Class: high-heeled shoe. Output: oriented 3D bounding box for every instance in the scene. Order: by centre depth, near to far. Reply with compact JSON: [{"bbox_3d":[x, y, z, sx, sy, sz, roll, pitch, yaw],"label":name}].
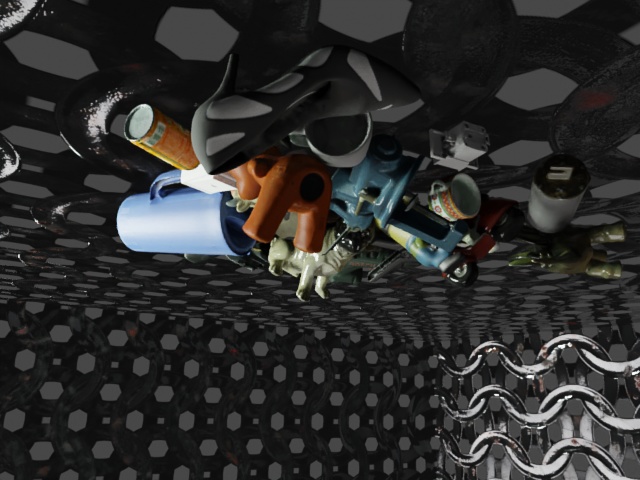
[{"bbox_3d":[-0.010,-0.128,0.580,0.249,0.145,0.086,5,164,-6],"label":"high-heeled shoe"}]

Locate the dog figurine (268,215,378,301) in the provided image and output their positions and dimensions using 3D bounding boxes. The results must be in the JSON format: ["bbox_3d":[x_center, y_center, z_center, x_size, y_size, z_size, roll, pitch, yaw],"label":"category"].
[{"bbox_3d":[0.001,-0.002,1.014,0.172,0.190,0.121,40,-161,15],"label":"dog figurine"}]

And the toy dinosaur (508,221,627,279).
[{"bbox_3d":[0.456,0.018,1.006,0.199,0.105,0.471,0,-179,19],"label":"toy dinosaur"}]

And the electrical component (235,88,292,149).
[{"bbox_3d":[-0.093,-0.146,0.660,0.119,0.075,0.047,-1,165,19],"label":"electrical component"}]

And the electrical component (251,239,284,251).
[{"bbox_3d":[-0.107,-0.024,1.023,0.102,0.078,0.045,-22,-171,14],"label":"electrical component"}]

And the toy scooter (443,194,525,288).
[{"bbox_3d":[0.265,-0.016,0.965,0.135,0.184,0.075,45,-172,38],"label":"toy scooter"}]

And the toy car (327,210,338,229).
[{"bbox_3d":[-0.003,-0.036,1.069,0.202,0.053,0.089,-4,166,16],"label":"toy car"}]

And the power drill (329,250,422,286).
[{"bbox_3d":[0.113,0.059,1.337,0.232,0.086,0.207,8,167,-17],"label":"power drill"}]

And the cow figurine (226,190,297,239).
[{"bbox_3d":[-0.074,-0.067,0.902,0.127,0.085,0.194,-13,149,12],"label":"cow figurine"}]

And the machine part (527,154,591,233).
[{"bbox_3d":[0.377,-0.070,0.861,0.079,0.079,0.243,-3,162,16],"label":"machine part"}]

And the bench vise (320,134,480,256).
[{"bbox_3d":[0.119,-0.046,0.813,0.241,0.129,0.223,29,138,7],"label":"bench vise"}]

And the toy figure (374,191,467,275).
[{"bbox_3d":[0.169,-0.014,0.928,0.089,0.180,0.082,-30,152,-13],"label":"toy figure"}]

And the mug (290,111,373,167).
[{"bbox_3d":[0.016,-0.129,0.695,0.110,0.080,0.107,-3,171,8],"label":"mug"}]

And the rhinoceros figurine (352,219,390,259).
[{"bbox_3d":[0.065,0.002,1.173,0.190,0.073,0.112,-10,171,30],"label":"rhinoceros figurine"}]

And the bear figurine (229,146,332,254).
[{"bbox_3d":[-0.075,-0.073,0.728,0.120,0.132,0.196,15,-175,-42],"label":"bear figurine"}]

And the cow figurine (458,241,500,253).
[{"bbox_3d":[0.272,-0.010,1.096,0.167,0.068,0.098,-9,155,24],"label":"cow figurine"}]

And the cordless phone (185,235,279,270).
[{"bbox_3d":[-0.187,0.028,1.171,0.184,0.089,0.146,-19,157,16],"label":"cordless phone"}]
